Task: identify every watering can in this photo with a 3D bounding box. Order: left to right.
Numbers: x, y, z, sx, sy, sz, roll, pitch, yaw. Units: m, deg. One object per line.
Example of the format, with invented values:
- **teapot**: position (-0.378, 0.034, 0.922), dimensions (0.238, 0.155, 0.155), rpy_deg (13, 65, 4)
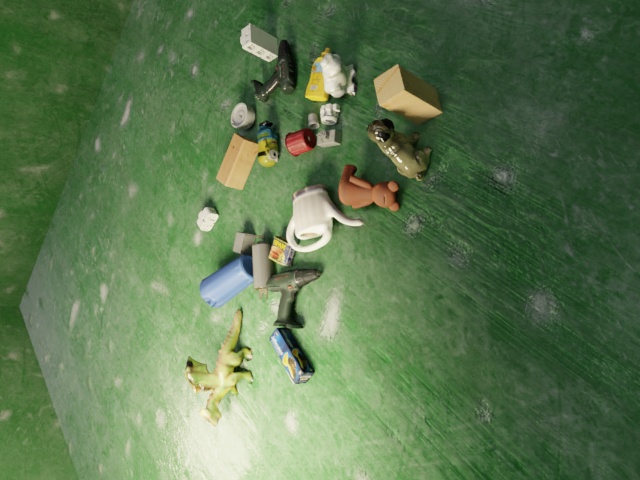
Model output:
- **watering can**: position (0.005, -0.088, 1.747), dimensions (0.344, 0.103, 0.228), rpy_deg (-22, 66, 39)

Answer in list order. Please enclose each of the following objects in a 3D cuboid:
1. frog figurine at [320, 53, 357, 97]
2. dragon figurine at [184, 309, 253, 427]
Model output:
- **frog figurine**: position (0.045, -0.571, 1.778), dimensions (0.123, 0.159, 0.137), rpy_deg (15, 93, 45)
- **dragon figurine**: position (-0.382, 0.466, 1.904), dimensions (0.121, 0.242, 0.415), rpy_deg (-22, 69, 44)
